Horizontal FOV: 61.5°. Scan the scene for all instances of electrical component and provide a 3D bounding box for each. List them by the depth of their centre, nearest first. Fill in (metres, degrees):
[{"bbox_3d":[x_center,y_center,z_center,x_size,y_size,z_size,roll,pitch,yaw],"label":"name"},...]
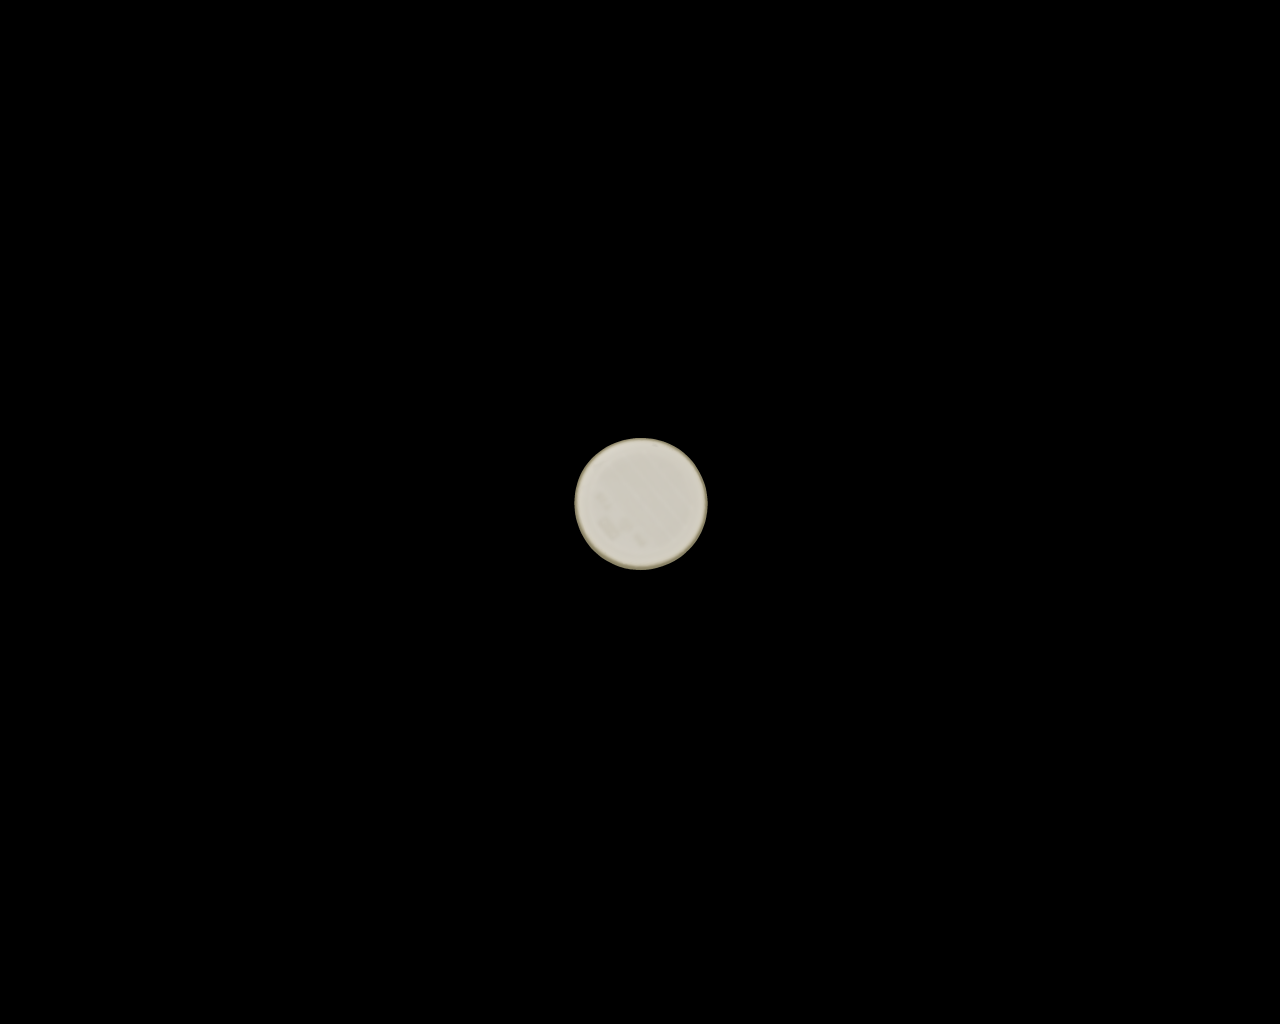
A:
[{"bbox_3d":[0.001,-0.003,0.650,0.080,0.080,0.051,0,-8,0],"label":"electrical component"}]
